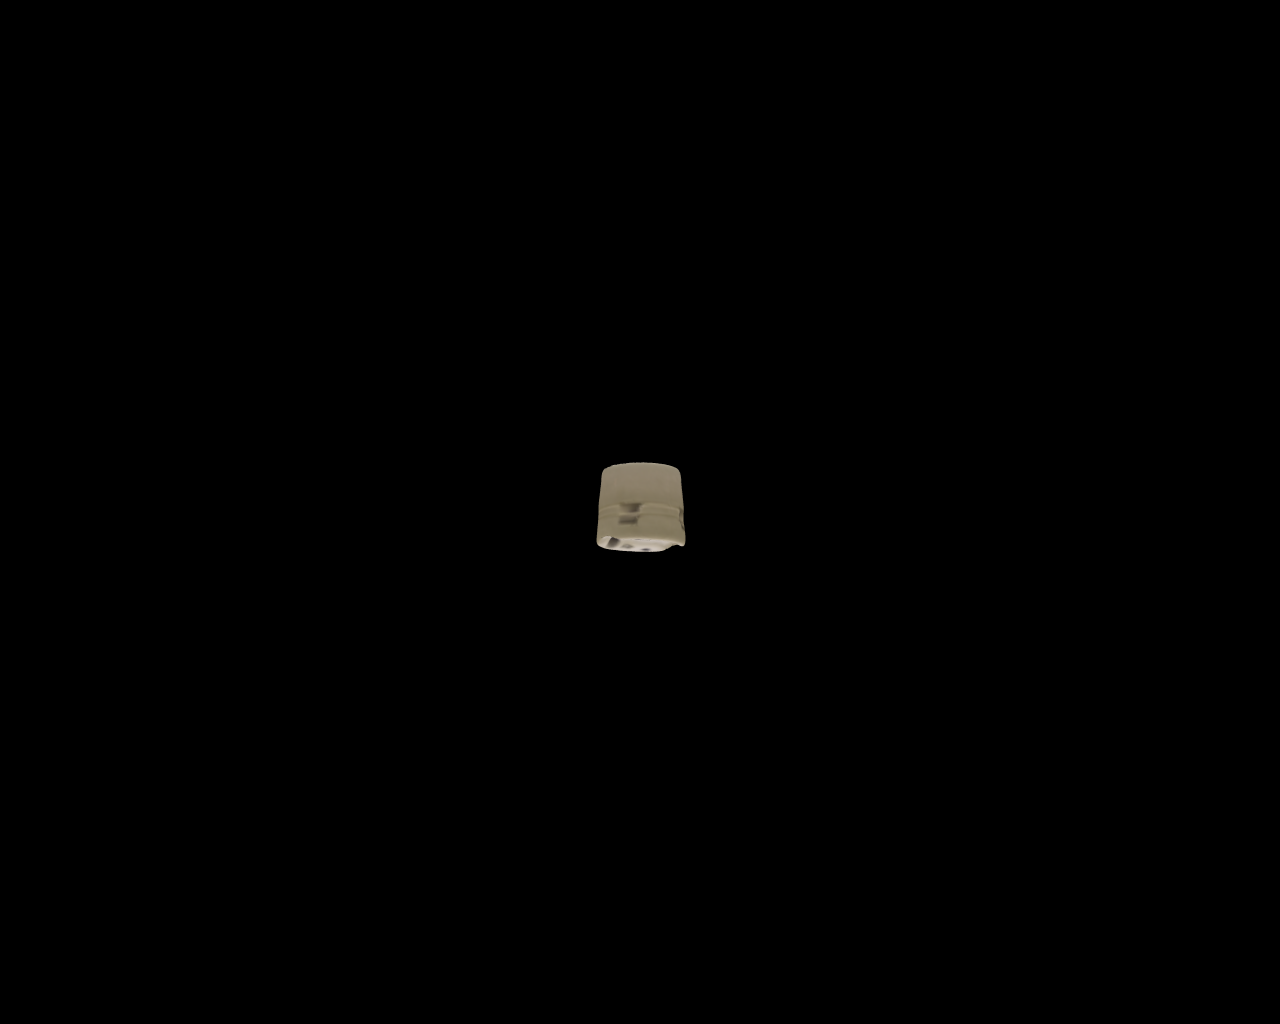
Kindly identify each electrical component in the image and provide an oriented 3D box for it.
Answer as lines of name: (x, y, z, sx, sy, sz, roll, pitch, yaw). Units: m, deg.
electrical component: (0.001, -0.003, 0.650, 0.055, 0.047, 0.055, 0, -11, 0)
